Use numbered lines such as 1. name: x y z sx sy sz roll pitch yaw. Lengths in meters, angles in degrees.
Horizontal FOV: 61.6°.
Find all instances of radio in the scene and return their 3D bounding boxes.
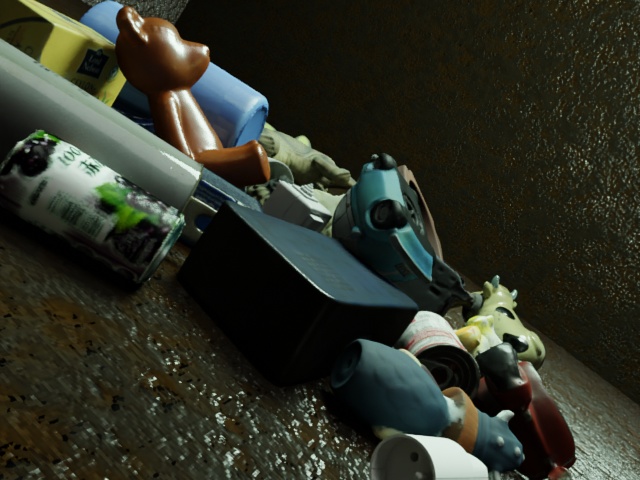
1. radio: -0.006 0.045 0.470 0.131 0.073 0.229 39 8 24

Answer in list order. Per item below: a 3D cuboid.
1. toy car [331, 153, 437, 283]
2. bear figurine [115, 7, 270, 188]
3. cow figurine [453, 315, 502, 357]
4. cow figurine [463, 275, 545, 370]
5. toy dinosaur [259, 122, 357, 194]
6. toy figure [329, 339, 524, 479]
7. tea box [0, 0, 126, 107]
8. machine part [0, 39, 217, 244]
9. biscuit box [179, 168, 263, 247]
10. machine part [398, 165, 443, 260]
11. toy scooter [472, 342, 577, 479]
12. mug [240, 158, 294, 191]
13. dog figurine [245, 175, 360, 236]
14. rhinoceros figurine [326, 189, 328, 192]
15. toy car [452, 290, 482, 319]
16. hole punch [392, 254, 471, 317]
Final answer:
1. toy car: 0.063 -0.017 0.617 0.109 0.103 0.162 46 26 -43
2. bear figurine: -0.137 -0.149 0.577 0.132 0.195 0.120 -11 12 -8
3. cow figurine: 0.207 0.153 0.702 0.167 0.068 0.098 12 50 -65
4. cow figurine: 0.291 0.143 0.873 0.085 0.127 0.195 35 11 -24
5. toy dinosaur: -0.106 -0.150 0.938 0.471 0.105 0.199 20 18 -24
6. toy figure: 0.081 0.127 0.396 0.154 0.064 0.058 33 -6 -12
7. tea box: -0.266 -0.172 0.537 0.068 0.098 0.169 35 11 0
8. machine part: -0.177 -0.068 0.392 0.243 0.079 0.079 33 10 -21
9. biscuit box: -0.147 -0.053 0.482 0.202 0.059 0.063 32 9 -21
10. machine part: 0.151 -0.013 0.962 0.201 0.087 0.201 57 23 -31
11. toy scooter: 0.205 0.177 0.545 0.135 0.075 0.183 63 7 21
12. mug: -0.092 -0.086 0.790 0.109 0.080 0.107 20 8 -46
13. dog figurine: -0.004 -0.002 0.721 0.190 0.121 0.172 -12 65 -41
14. rhinoceros figurine: 0.039 -0.037 1.026 0.190 0.073 0.112 36 8 4
15. toy car: 0.166 0.087 0.803 0.089 0.053 0.202 28 -8 -6
16. hole punch: 0.110 0.064 0.681 0.142 0.116 0.092 41 2 26
